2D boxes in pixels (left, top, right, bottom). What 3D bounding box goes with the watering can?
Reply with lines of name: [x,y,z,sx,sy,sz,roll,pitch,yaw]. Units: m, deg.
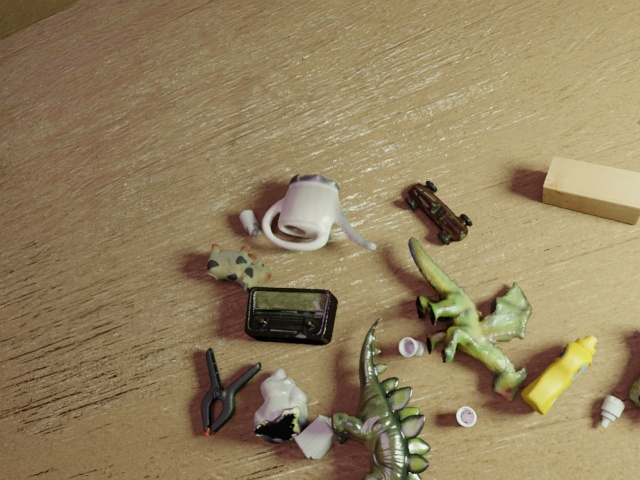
watering can: [0.004,-0.071,1.401,0.348,0.102,0.228,4,67,24]

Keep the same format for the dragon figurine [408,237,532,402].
dragon figurine: [0.356,0.159,1.183,0.243,0.120,0.418,-7,64,-2]

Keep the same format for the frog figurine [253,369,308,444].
frog figurine: [-0.098,0.398,1.235,0.137,0.121,0.162,-43,23,8]
